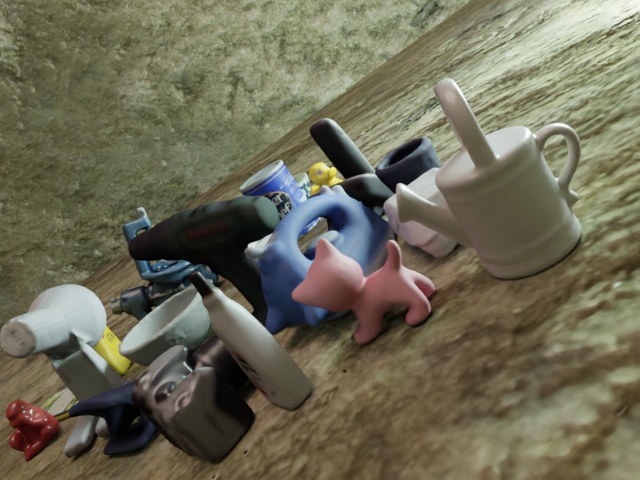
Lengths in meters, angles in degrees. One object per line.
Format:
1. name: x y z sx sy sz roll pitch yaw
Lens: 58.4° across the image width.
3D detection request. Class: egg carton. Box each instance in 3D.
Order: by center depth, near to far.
1. egg carton: 0.143 -0.036 0.725 0.107 0.069 0.150 -35 16 -1

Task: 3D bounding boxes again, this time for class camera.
1. camera: -0.132 0.161 0.655 0.137 0.101 0.142 -45 19 -30

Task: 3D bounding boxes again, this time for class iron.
1. iron: 0.007 0.003 0.753 0.118 0.141 0.259 -19 23 43

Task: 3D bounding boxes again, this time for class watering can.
1. watering can: 0.155 -0.062 0.550 0.173 0.194 0.100 -36 16 -3

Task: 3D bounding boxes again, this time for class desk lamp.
1. desk lamp: -0.385 0.183 0.889 0.118 0.214 0.203 -34 16 2

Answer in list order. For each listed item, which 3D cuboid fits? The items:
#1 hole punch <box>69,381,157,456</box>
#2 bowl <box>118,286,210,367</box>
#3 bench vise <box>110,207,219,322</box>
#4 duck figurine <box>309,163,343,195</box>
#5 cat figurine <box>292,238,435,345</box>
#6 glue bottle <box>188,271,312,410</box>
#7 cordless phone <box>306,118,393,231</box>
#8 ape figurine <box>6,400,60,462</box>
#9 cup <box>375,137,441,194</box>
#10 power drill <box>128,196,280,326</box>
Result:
1. hole punch: -0.259 0.218 0.761 0.108 0.091 0.101 -23 20 36
2. bowl: -0.237 0.152 0.933 0.167 0.075 0.167 -32 17 11
3. bench vise: -0.336 0.060 1.129 0.208 0.220 0.121 -41 17 -20
4. duck figurine: 0.008 -0.120 1.199 0.104 0.086 0.078 -13 27 51
5. cat figurine: 0.040 0.045 0.611 0.127 0.118 0.067 -28 18 24
6. glue bottle: -0.080 0.100 0.593 0.037 0.173 0.078 -44 19 -28
7. cordless phone: 0.026 -0.110 0.957 0.147 0.185 0.094 -20 22 41
8. ape figurine: -0.486 0.307 0.957 0.077 0.092 0.076 -27 18 26
9. cup: 0.140 -0.091 0.841 0.091 0.095 0.117 -32 17 10
10. power drill: -0.132 0.041 0.799 0.229 0.209 0.076 -27 18 25
